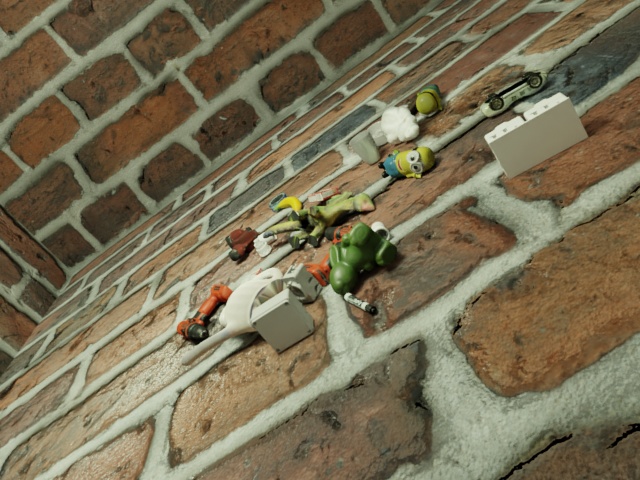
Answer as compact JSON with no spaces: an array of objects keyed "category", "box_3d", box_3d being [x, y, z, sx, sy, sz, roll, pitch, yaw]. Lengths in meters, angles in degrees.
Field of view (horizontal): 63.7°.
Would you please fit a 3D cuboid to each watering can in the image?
[{"category":"watering can","box_3d":[-0.195,0.198,1.331,0.223,0.103,0.354,-8,35,50]}]

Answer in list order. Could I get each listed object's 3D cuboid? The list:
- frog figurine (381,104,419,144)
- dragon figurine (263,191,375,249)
[{"category":"frog figurine","box_3d":[0.272,-0.384,1.755,0.163,0.122,0.134,-92,23,-53]},{"category":"dragon figurine","box_3d":[0.005,-0.082,1.626,0.246,0.121,0.408,-32,17,-36]}]
